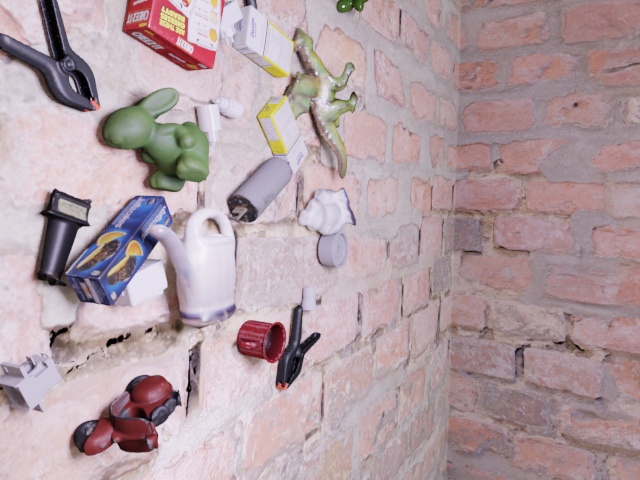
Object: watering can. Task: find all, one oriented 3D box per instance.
[{"bbox_3d":[-0.225,0.054,0.945,0.349,0.104,0.224,-25,114,-79],"label":"watering can"}]

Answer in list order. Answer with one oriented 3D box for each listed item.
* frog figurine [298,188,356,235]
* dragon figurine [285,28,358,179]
[{"bbox_3d":[0.004,-0.072,1.429,0.160,0.124,0.134,-22,127,-21],"label":"frog figurine"},{"bbox_3d":[-0.014,-0.356,1.381,0.244,0.122,0.407,-13,102,-43],"label":"dragon figurine"}]
